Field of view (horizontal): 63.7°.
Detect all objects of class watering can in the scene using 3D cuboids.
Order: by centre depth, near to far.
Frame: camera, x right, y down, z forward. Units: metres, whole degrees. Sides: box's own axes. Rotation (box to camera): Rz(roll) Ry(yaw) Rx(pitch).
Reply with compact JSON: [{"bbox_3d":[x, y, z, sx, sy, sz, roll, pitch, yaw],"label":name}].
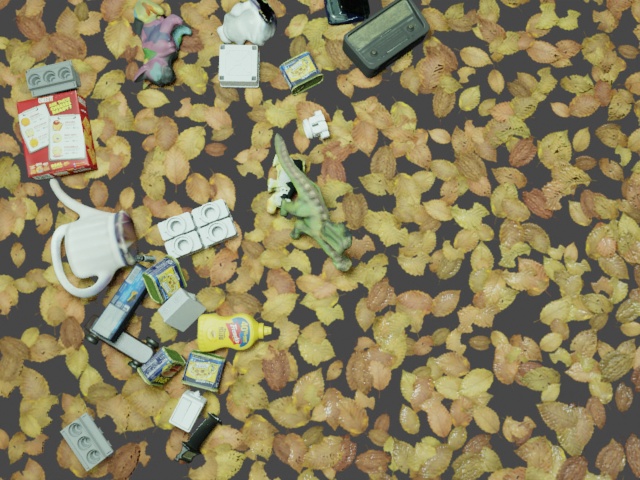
[{"bbox_3d":[-0.608,-0.025,1.372,0.224,0.103,0.351,-14,77,-3],"label":"watering can"}]

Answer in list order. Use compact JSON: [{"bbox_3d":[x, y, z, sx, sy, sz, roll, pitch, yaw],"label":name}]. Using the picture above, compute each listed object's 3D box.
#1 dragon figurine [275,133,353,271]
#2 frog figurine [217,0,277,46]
[{"bbox_3d":[0.004,-0.065,1.298,0.123,0.401,0.246,-40,48,-19],"label":"dragon figurine"},{"bbox_3d":[-0.204,-0.604,1.458,0.157,0.125,0.137,-35,96,31],"label":"frog figurine"}]
